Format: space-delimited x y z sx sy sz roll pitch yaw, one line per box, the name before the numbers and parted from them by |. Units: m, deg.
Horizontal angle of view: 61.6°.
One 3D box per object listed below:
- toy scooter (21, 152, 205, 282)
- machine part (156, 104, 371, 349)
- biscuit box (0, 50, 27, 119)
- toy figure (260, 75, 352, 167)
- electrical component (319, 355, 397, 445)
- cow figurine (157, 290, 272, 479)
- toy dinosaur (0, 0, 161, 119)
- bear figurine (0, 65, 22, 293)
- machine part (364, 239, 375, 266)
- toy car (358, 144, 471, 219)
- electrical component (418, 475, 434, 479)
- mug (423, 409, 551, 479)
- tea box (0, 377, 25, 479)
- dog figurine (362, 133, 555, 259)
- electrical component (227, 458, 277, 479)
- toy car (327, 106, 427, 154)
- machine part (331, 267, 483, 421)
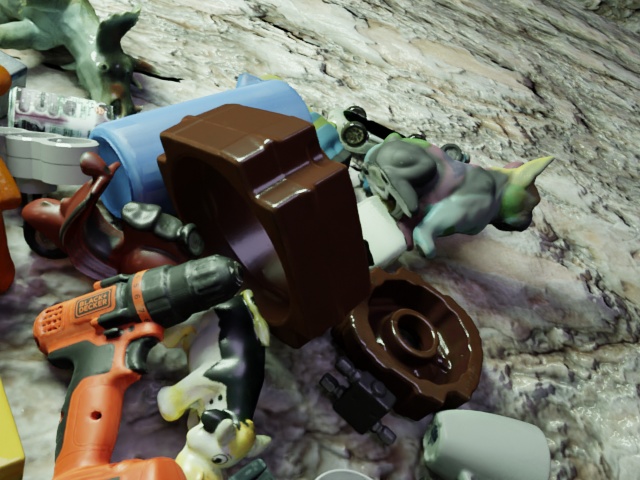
toy scooter | -0.180 -0.010 0.497 0.184 0.135 0.075 25 40 -10
machine part | -0.053 -0.016 0.498 0.087 0.201 0.201 -35 38 -27
biscuit box | -0.391 -0.131 0.541 0.063 0.059 0.203 31 41 -4
toy figure | -0.033 -0.158 0.758 0.180 0.089 0.082 38 24 11
electrical component | 0.044 0.158 0.525 0.094 0.063 0.021 42 42 9
cow figurine | -0.079 0.125 0.448 0.068 0.098 0.167 52 19 -51
toy dinosaur | -0.375 -0.310 0.686 0.405 0.131 0.192 39 30 14
bear figurine | -0.328 -0.064 0.460 0.120 0.132 0.196 -1 52 -32
machine part | -0.001 -0.002 0.602 0.084 0.039 0.139 -15 28 -36
toy car | 0.142 -0.077 0.784 0.162 0.109 0.103 0 69 -21
electrical component | 0.109 0.259 0.483 0.102 0.045 0.078 39 43 7
mug | 0.158 0.220 0.529 0.107 0.080 0.109 18 39 -2
tea box | -0.282 0.108 0.374 0.098 0.068 0.170 -16 59 -39
dog figurine | 0.187 -0.077 0.698 0.219 0.108 0.191 -28 96 -11
electrical component | -0.057 0.201 0.383 0.075 0.119 0.048 -21 63 -45
toy car | 0.103 -0.155 0.866 0.202 0.056 0.073 22 37 -14
machine part | 0.101 0.114 0.608 0.179 0.056 0.179 18 42 -17
